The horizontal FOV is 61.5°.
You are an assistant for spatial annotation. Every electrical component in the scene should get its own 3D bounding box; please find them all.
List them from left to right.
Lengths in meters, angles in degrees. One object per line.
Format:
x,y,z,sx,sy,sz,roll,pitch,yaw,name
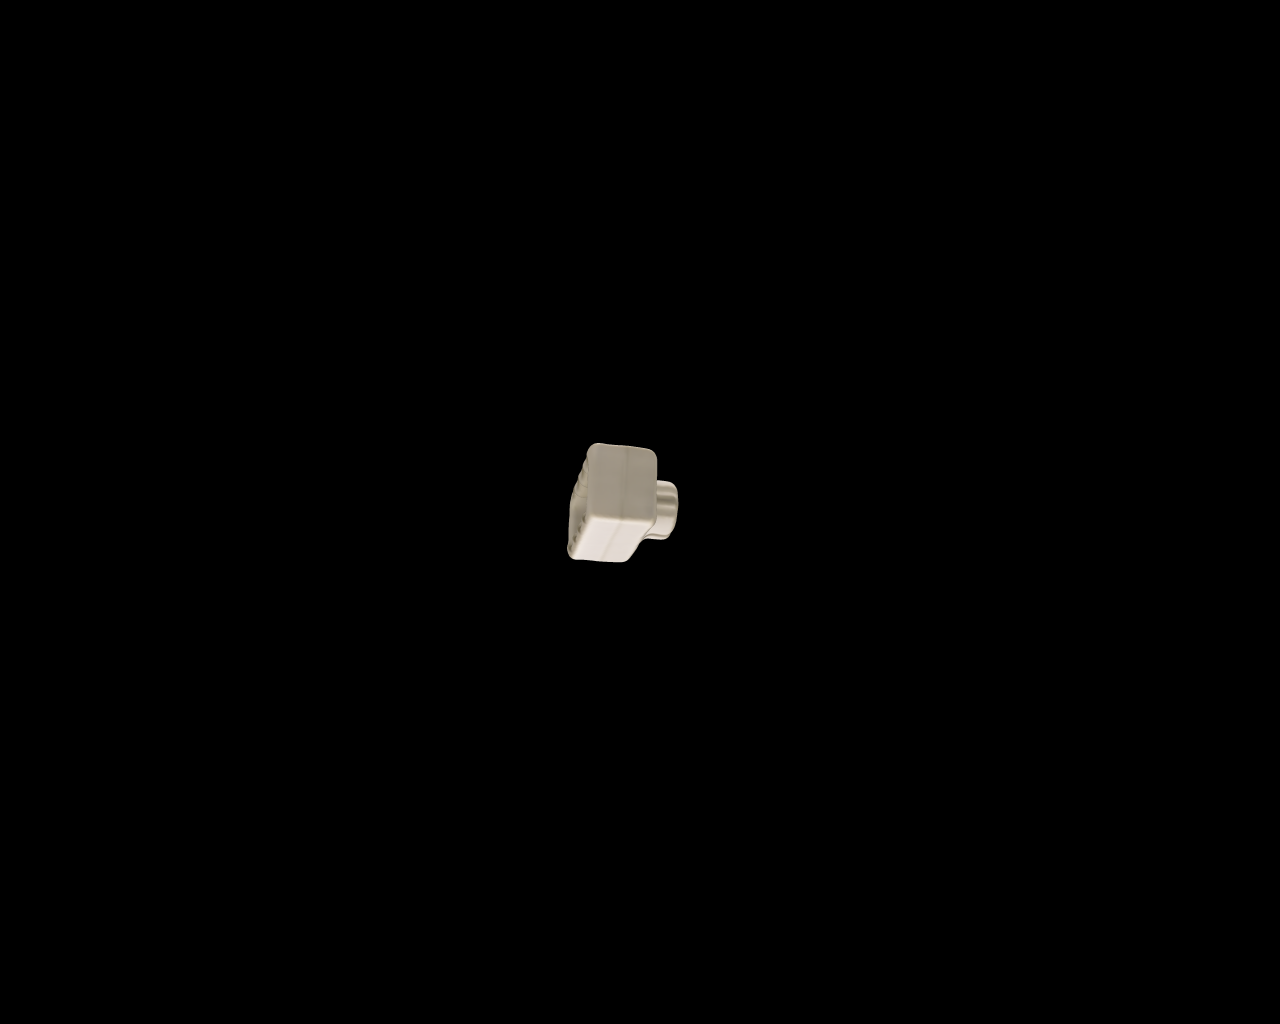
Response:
0.001,-0.003,0.650,0.076,0.047,0.083,4,-20,-11,electrical component
